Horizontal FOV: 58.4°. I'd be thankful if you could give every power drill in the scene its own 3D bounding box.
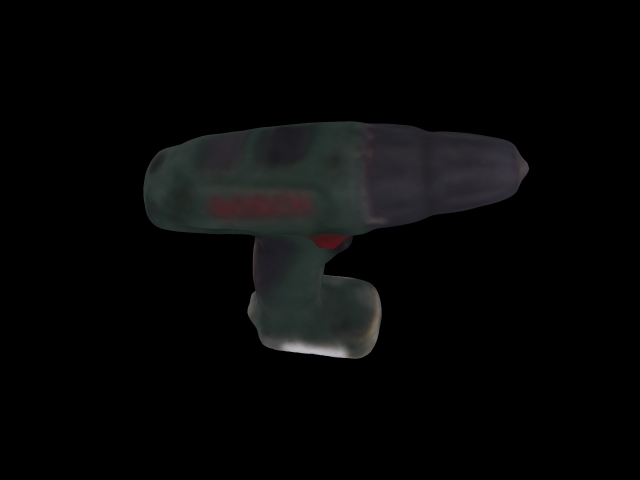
[{"bbox_3d":[0.004,0.001,0.400,0.229,0.208,0.075,5,53,4],"label":"power drill"}]
